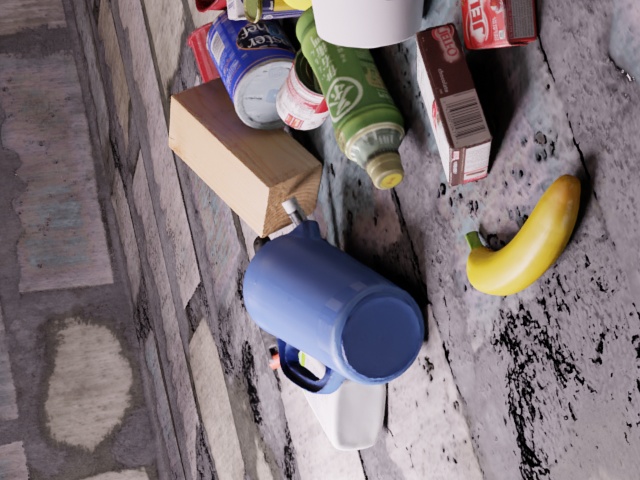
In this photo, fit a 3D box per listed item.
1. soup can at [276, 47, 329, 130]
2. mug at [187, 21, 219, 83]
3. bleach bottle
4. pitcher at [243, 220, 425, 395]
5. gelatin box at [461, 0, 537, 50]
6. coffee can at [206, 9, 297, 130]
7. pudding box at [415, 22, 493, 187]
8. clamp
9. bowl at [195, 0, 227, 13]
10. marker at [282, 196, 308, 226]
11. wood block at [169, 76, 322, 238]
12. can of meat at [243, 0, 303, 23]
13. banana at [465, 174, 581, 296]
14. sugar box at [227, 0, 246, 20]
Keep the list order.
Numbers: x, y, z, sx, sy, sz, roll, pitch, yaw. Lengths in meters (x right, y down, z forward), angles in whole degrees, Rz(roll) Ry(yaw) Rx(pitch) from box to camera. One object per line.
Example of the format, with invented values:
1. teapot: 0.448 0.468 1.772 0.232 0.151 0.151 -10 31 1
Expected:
1. soup can: -0.009 -0.176 1.227 0.102 0.068 0.068 130 129 -67
2. mug: -0.133 -0.259 1.544 0.117 0.093 0.081 29 -138 -74
3. bleach bottle: 0.008 0.164 1.341 0.251 0.068 0.102 -134 45 -65
4. pitcher: 0.014 0.087 1.189 0.149 0.145 0.243 57 167 -23
5. gelatin box: 0.138 -0.197 0.844 0.073 0.030 0.089 -161 64 -69
6. coffee can: -0.077 -0.221 1.354 0.140 0.102 0.103 -117 26 -43
7. pudding box: 0.112 -0.114 0.906 0.090 0.039 0.113 68 -171 -72
8. clamp: -0.052 0.077 1.345 0.039 0.120 0.171 -28 36 30
9. bowl: -0.104 -0.363 1.392 0.162 0.055 0.162 -44 36 44
10. marker: -0.009 0.002 1.317 0.121 0.020 0.020 60 163 -6
11. wood block: -0.100 -0.111 1.384 0.206 0.090 0.091 44 144 29
12. can of meat: -0.044 -0.310 1.247 0.057 0.083 0.102 -141 46 -64
13. banana: 0.158 0.006 0.864 0.198 0.037 0.069 142 117 -69
14. sugar box: -0.069 -0.358 1.287 0.048 0.093 0.176 -151 54 -68
